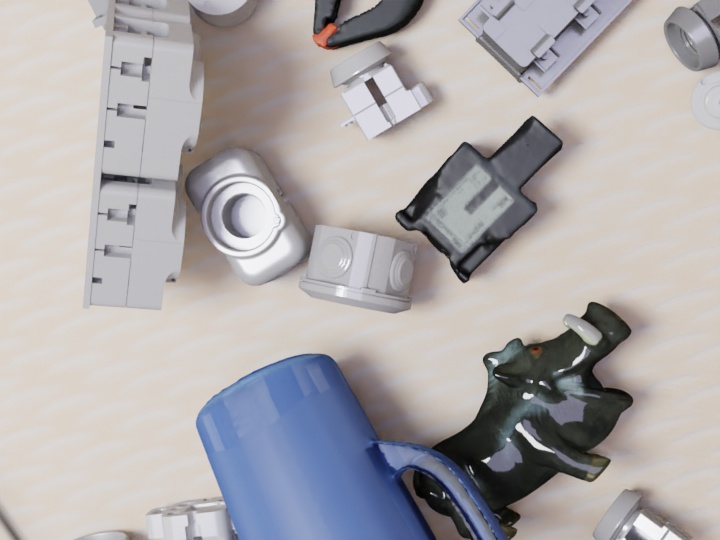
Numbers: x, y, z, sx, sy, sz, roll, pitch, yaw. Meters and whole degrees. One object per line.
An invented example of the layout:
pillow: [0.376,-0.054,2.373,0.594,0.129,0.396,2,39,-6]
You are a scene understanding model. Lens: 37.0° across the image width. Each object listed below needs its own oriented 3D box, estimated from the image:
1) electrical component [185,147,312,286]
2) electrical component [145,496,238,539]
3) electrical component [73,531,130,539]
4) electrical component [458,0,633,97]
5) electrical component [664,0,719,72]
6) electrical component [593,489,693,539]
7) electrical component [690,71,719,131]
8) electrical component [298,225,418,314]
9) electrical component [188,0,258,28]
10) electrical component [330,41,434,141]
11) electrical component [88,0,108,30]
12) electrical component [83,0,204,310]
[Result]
electrical component: [-0.080,-0.038,0.768,0.054,0.059,0.095,-32,90,6]
electrical component: [-0.113,0.200,0.786,0.078,0.058,0.057,-8,90,5]
electrical component: [-0.193,0.229,0.795,0.078,0.058,0.057,-8,95,5]
electrical component: [0.138,-0.192,0.739,0.079,0.063,0.121,44,96,1]
electrical component: [0.245,-0.169,0.741,0.055,0.048,0.066,-33,90,-2]
electrical component: [0.199,0.188,0.758,0.055,0.066,0.048,36,96,22]
electrical component: [0.245,-0.115,0.730,0.040,0.078,0.040,3,101,17]
electrical component: [0.000,0.000,0.755,0.080,0.080,0.051,11,89,4]
electrical component: [-0.128,-0.236,0.751,0.052,0.073,0.138,-41,89,-1]
electrical component: [0.010,-0.128,0.763,0.066,0.048,0.055,-30,98,6]
electrical component: [-0.158,-0.178,0.763,0.042,0.081,0.063,-21,114,6]
electrical component: [-0.145,-0.079,0.714,0.060,0.105,0.186,5,119,-14]
